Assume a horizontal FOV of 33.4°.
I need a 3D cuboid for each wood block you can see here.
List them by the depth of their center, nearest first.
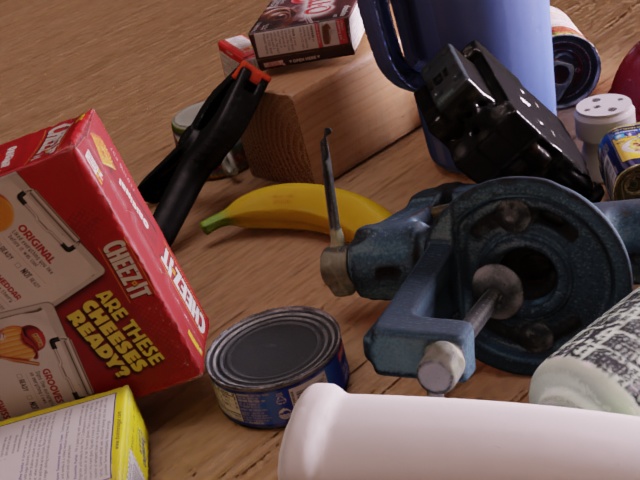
[{"bbox_3d":[0.029,-0.135,0.967,0.205,0.090,0.091,-33,32,-32],"label":"wood block"}]

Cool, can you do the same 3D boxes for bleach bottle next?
[{"bbox_3d":[0.115,0.111,0.457,0.251,0.102,0.068,-4,34,21],"label":"bleach bottle"}]

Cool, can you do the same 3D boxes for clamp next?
[{"bbox_3d":[-0.104,-0.076,0.899,0.171,0.039,0.120,-54,30,5],"label":"clamp"}]

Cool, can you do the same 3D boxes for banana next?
[{"bbox_3d":[0.001,-0.013,0.817,0.198,0.037,0.069,8,52,38],"label":"banana"}]

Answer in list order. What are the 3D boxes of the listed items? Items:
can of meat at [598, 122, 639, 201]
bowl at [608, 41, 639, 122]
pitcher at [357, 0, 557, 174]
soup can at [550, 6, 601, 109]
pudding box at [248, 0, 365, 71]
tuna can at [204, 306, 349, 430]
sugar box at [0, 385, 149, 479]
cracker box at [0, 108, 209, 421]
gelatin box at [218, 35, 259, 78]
[{"bbox_3d":[0.248,-0.047,0.737,0.102,0.057,0.084,-9,26,9],"label":"can of meat"},{"bbox_3d":[0.313,-0.142,0.884,0.162,0.055,0.162,-12,27,6],"label":"bowl"},{"bbox_3d":[0.111,-0.173,0.833,0.149,0.243,0.145,-10,28,8],"label":"pitcher"},{"bbox_3d":[0.208,-0.168,0.967,0.068,0.068,0.102,-12,27,5],"label":"soup can"},{"bbox_3d":[-0.007,-0.190,0.945,0.090,0.039,0.113,-8,27,13],"label":"pudding box"},{"bbox_3d":[-0.026,0.078,0.658,0.086,0.034,0.086,-11,28,6],"label":"tuna can"},{"bbox_3d":[-0.186,0.145,0.599,0.176,0.048,0.093,-18,27,2],"label":"sugar box"},{"bbox_3d":[-0.197,0.036,0.645,0.214,0.164,0.072,-20,27,10],"label":"cracker box"},{"bbox_3d":[-0.066,-0.147,1.034,0.030,0.089,0.073,-20,28,-16],"label":"gelatin box"}]
